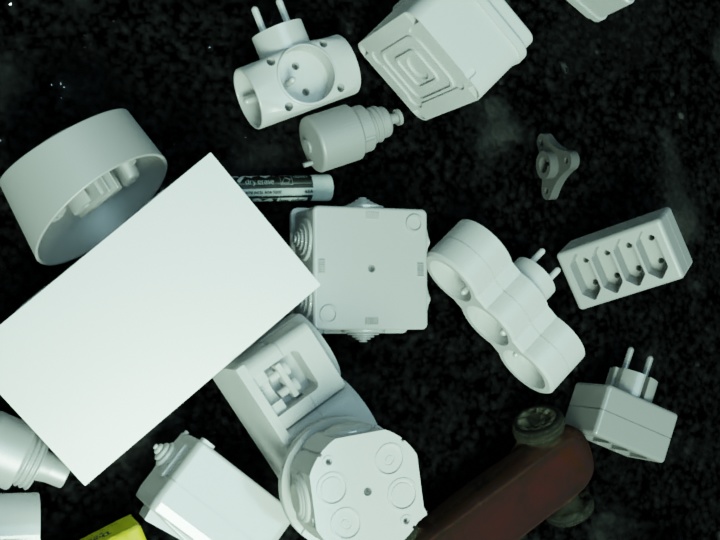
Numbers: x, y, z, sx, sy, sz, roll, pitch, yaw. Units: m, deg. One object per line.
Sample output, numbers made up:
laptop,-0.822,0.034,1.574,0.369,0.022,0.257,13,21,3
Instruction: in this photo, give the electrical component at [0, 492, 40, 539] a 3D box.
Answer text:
electrical component,-0.237,0.158,0.651,0.081,0.043,0.043,2,86,-21

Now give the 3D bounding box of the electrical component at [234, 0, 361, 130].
electrical component,-0.050,-0.146,0.738,0.077,0.044,0.079,-24,95,-20

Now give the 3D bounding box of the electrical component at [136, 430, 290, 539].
electrical component,-0.101,0.149,0.693,0.096,0.062,0.061,41,74,-14

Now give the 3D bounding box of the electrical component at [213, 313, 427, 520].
electrical component,-0.027,0.108,0.708,0.062,0.089,0.150,-35,99,-19

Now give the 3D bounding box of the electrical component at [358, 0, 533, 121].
electrical component,0.057,-0.156,0.743,0.057,0.113,0.078,-46,103,-14

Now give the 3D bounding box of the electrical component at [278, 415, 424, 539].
electrical component,-0.004,0.128,0.638,0.080,0.051,0.080,1,87,-21

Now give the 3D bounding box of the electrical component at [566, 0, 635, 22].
electrical component,0.179,-0.268,0.824,0.109,0.056,0.108,36,76,-15

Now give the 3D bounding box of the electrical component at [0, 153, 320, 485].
electrical component,-0.134,0.027,0.674,0.186,0.060,0.105,-40,101,-7

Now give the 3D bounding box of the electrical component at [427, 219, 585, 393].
electrical component,0.117,0.016,0.787,0.074,0.052,0.138,-44,102,-18

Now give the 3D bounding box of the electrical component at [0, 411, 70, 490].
electrical component,-0.210,0.115,0.664,0.062,0.043,0.043,26,78,-18

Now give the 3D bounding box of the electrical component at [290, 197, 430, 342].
electrical component,0.000,0.000,0.746,0.100,0.048,0.099,1,87,-21

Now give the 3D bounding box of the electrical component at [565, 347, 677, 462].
electrical component,0.203,0.098,0.818,0.066,0.047,0.076,24,79,-18

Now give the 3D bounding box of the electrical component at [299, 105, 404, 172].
electrical component,-0.006,-0.096,0.754,0.078,0.040,0.040,-21,94,-21

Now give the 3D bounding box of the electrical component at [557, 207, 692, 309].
electrical component,0.205,-0.014,0.816,0.076,0.083,0.047,-34,101,-58

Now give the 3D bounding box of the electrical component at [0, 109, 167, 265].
electrical component,-0.169,-0.053,0.663,0.099,0.099,0.064,-33,92,-19
